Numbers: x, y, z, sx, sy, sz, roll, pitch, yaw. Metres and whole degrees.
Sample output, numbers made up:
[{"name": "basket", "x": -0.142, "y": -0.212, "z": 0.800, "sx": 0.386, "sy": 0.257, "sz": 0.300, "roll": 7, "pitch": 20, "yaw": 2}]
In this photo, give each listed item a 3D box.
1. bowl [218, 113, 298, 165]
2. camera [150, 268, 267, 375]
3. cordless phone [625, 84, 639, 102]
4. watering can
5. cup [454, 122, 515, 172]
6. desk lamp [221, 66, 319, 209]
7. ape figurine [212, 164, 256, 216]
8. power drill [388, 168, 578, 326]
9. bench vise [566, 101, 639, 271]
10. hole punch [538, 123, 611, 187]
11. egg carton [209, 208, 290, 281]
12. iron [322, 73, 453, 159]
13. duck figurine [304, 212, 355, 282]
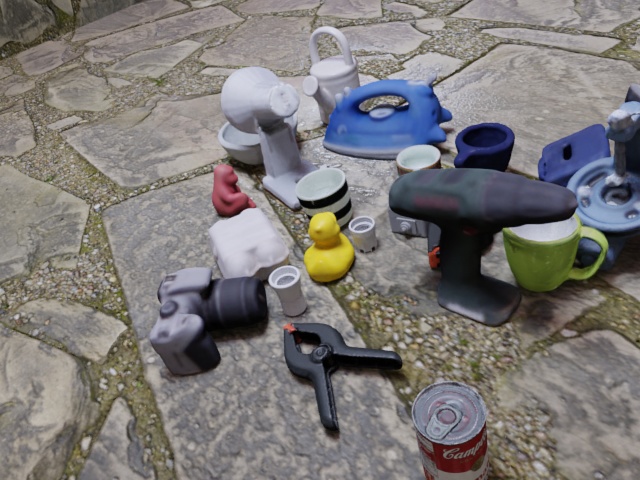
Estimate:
[{"name": "bowl", "x": -0.118, "y": -0.202, "z": 1.166, "sx": 0.167, "sy": 0.075, "sz": 0.167, "roll": -9, "pitch": 38, "yaw": 8}, {"name": "camera", "x": -0.149, "y": 0.094, "z": 0.784, "sx": 0.136, "sy": 0.101, "sz": 0.143, "roll": -8, "pitch": 38, "yaw": 9}, {"name": "cordless phone", "x": 0.540, "y": -0.233, "z": 0.886, "sx": 0.094, "sy": 0.185, "sz": 0.147, "roll": -13, "pitch": 38, "yaw": 3}, {"name": "watering can", "x": 0.028, "y": -0.344, "z": 1.195, "sx": 0.100, "sy": 0.194, "sz": 0.173, "roll": -3, "pitch": 39, "yaw": 16}, {"name": "cup", "x": 0.258, "y": -0.121, "z": 0.918, "sx": 0.118, "sy": 0.095, "sz": 0.091, "roll": -38, "pitch": 43, "yaw": -26}, {"name": "desk lamp", "x": -0.076, "y": -0.196, "z": 1.029, "sx": 0.118, "sy": 0.214, "sz": 0.202, "roll": -31, "pitch": 40, "yaw": -18}, {"name": "ape figurine", "x": -0.164, "y": -0.094, "z": 1.033, "sx": 0.076, "sy": 0.092, "sz": 0.077, "roll": -14, "pitch": 38, "yaw": 2}, {"name": "power drill", "x": 0.192, "y": 0.001, "z": 0.695, "sx": 0.228, "sy": 0.209, "sz": 0.076, "roll": 20, "pitch": 50, "yaw": 37}, {"name": "bench vise", "x": 0.387, "y": -0.096, "z": 0.739, "sx": 0.121, "sy": 0.220, "sz": 0.208, "roll": 7, "pitch": 43, "yaw": 27}, {"name": "hole punch", "x": 0.385, "y": -0.117, "z": 0.872, "sx": 0.101, "sy": 0.091, "sz": 0.109, "roll": -1, "pitch": 40, "yaw": 19}, {"name": "egg carton", "x": -0.114, "y": 0.012, "z": 0.900, "sx": 0.107, "sy": 0.069, "sz": 0.150, "roll": -25, "pitch": 39, "yaw": -12}, {"name": "iron", "x": 0.111, "y": -0.239, "z": 1.078, "sx": 0.257, "sy": 0.142, "sz": 0.119, "roll": 1, "pitch": 41, "yaw": 20}, {"name": "duck figurine", "x": 0.008, "y": 0.003, "z": 0.856, "sx": 0.077, "sy": 0.086, "sz": 0.104, "roll": -3, "pitch": 39, "yaw": 16}]
